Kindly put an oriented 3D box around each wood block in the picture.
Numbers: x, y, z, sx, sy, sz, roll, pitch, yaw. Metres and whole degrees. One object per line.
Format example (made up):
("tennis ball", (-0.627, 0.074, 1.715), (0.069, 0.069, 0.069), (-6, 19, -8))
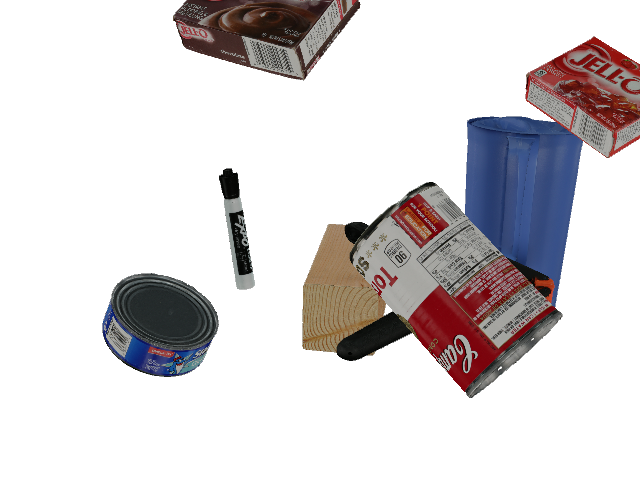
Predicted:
("wood block", (0.038, 0.057, 1.352), (0.091, 0.090, 0.206), (4, 22, 7))

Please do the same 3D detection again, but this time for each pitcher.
("pitcher", (0.226, -0.019, 1.235), (0.149, 0.243, 0.145), (-6, 17, -32))

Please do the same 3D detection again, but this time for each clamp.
("clamp", (0.114, 0.055, 1.016), (0.210, 0.164, 0.036), (6, -41, 9))

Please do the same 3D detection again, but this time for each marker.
("marker", (-0.082, -0.011, 1.049), (0.020, 0.121, 0.020), (-7, 16, 2))

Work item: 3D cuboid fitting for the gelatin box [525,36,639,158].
("gelatin box", (0.209, -0.109, 0.794), (0.073, 0.030, 0.089), (-29, 52, -23))

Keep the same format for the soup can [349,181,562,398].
("soup can", (0.073, 0.026, 0.587), (0.068, 0.102, 0.068), (-38, -15, -13))

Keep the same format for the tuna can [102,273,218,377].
("tuna can", (-0.125, 0.066, 0.829), (0.086, 0.034, 0.086), (18, 31, -12))

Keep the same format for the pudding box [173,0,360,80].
("pudding box", (-0.040, -0.173, 0.804), (0.114, 0.090, 0.039), (21, -30, 24))
